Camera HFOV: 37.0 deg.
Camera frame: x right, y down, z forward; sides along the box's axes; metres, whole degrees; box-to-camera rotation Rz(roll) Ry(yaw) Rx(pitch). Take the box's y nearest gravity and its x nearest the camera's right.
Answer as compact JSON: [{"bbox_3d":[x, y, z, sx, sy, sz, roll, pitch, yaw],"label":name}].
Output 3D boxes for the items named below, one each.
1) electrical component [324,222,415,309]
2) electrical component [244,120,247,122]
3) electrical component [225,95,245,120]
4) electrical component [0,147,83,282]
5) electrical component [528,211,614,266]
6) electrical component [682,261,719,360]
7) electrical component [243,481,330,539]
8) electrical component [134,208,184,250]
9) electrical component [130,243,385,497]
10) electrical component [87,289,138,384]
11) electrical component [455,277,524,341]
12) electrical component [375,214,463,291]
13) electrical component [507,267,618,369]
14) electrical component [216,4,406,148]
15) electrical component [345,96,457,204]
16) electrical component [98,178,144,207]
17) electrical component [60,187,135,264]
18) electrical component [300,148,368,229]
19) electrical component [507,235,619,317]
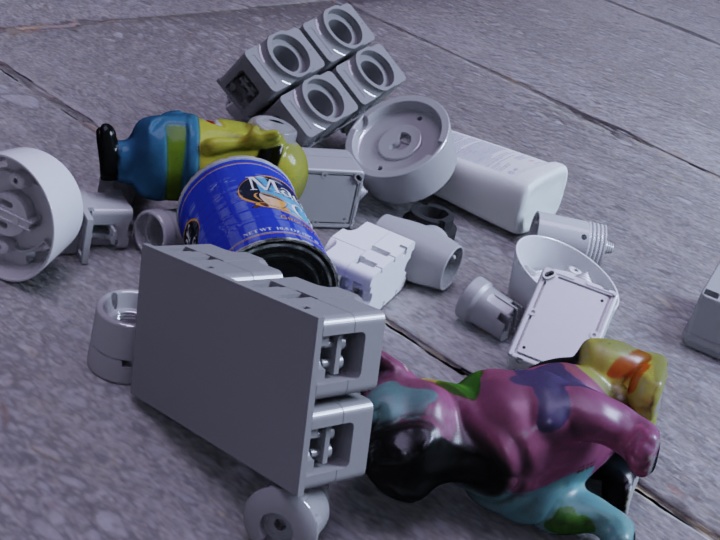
[{"bbox_3d":[0.000,0.000,0.915,0.056,0.050,0.089,23,30,17],"label":"electrical component"},{"bbox_3d":[-0.115,-0.112,1.073,0.066,0.047,0.077,-9,35,-35],"label":"electrical component"},{"bbox_3d":[-0.106,-0.190,1.173,0.061,0.096,0.061,46,18,-24],"label":"electrical component"},{"bbox_3d":[-0.268,-0.046,0.838,0.099,0.099,0.064,17,23,8],"label":"electrical component"},{"bbox_3d":[0.211,-0.029,1.064,0.081,0.043,0.043,11,28,-3],"label":"electrical component"},{"bbox_3d":[0.363,0.045,0.980,0.109,0.056,0.109,24,30,19],"label":"electrical component"},{"bbox_3d":[-0.038,0.142,0.650,0.048,0.048,0.062,21,23,14],"label":"electrical component"},{"bbox_3d":[-0.164,-0.034,0.921,0.040,0.040,0.046,31,27,29],"label":"electrical component"},{"bbox_3d":[-0.068,0.054,0.682,0.060,0.105,0.186,-4,16,-42],"label":"electrical component"},{"bbox_3d":[-0.164,0.046,0.766,0.055,0.047,0.055,10,28,-6],"label":"electrical component"},{"bbox_3d":[0.110,0.034,0.913,0.046,0.040,0.040,34,34,24],"label":"electrical component"},{"bbox_3d":[0.058,-0.020,0.983,0.077,0.043,0.079,25,22,21],"label":"electrical component"},{"bbox_3d":[0.162,0.047,0.852,0.062,0.061,0.096,21,71,15],"label":"electrical component"},{"bbox_3d":[-0.042,-0.197,1.105,0.105,0.060,0.186,52,44,-2],"label":"electrical component"},{"bbox_3d":[0.045,-0.115,1.081,0.108,0.060,0.108,-11,51,14],"label":"electrical component"},{"bbox_3d":[-0.213,-0.080,0.976,0.043,0.043,0.081,15,28,4],"label":"electrical component"},{"bbox_3d":[-0.228,-0.043,0.907,0.064,0.042,0.081,-1,32,-31],"label":"electrical component"},{"bbox_3d":[-0.041,-0.081,1.031,0.096,0.061,0.061,1,31,-22],"label":"electrical component"},{"bbox_3d":[0.176,0.019,0.939,0.099,0.064,0.099,10,28,-5],"label":"electrical component"}]
